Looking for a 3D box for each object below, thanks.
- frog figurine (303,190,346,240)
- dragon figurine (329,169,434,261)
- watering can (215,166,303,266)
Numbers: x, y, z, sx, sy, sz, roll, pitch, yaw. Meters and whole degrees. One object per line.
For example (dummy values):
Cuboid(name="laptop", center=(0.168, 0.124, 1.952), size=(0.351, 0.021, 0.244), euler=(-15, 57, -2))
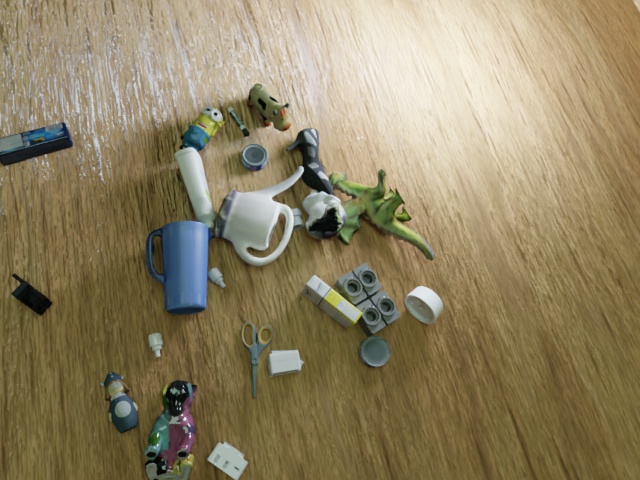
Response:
Cuboid(name="frog figurine", center=(0.005, -0.080, 1.584), size=(0.122, 0.162, 0.136), euler=(25, 102, -26))
Cuboid(name="dragon figurine", center=(0.159, -0.067, 1.623), size=(0.243, 0.120, 0.416), euler=(-28, 72, -3))
Cuboid(name="watering can", center=(-0.182, -0.093, 1.545), size=(0.224, 0.102, 0.354), euler=(16, 67, -3))
